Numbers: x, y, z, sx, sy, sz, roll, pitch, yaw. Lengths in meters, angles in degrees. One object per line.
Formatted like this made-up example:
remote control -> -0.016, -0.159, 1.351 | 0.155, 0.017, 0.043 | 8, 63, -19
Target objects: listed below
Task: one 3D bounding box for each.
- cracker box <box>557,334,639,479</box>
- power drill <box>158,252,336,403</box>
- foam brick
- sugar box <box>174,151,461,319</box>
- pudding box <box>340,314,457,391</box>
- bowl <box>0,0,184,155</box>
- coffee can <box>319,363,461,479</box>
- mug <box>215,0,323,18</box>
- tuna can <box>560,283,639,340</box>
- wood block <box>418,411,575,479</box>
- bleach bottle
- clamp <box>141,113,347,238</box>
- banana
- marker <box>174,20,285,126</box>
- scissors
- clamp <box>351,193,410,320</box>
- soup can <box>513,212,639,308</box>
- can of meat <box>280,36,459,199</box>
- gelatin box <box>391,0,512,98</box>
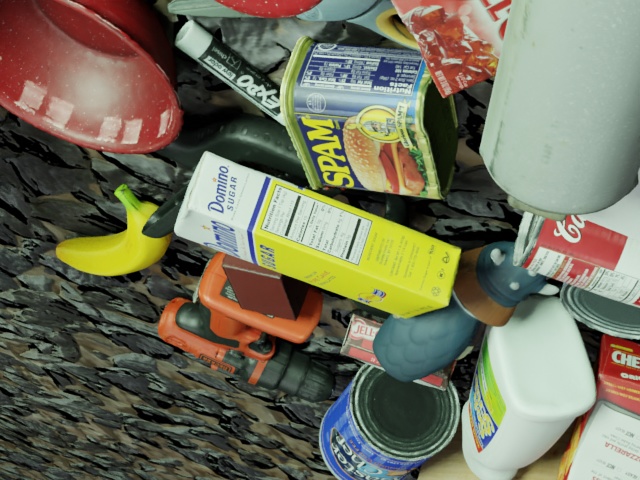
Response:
cracker box -> 0.271, 0.195, 0.829 | 0.164, 0.072, 0.214 | 15, 119, 12
power drill -> -0.055, 0.086, 0.978 | 0.184, 0.057, 0.188 | 23, 153, -4
foam brick -> -0.040, 0.022, 0.852 | 0.051, 0.053, 0.078 | 13, 152, 16
sugar box -> -0.005, 0.001, 0.697 | 0.176, 0.048, 0.093 | 18, 166, -8
pudding box -> 0.065, 0.092, 0.887 | 0.090, 0.039, 0.113 | 20, 174, 4
bowl -> -0.150, -0.122, 0.658 | 0.162, 0.055, 0.162 | 17, 153, 8
coffee can -> 0.062, 0.174, 1.009 | 0.103, 0.102, 0.140 | 22, 153, -2
mug -> -0.027, -0.161, 0.468 | 0.093, 0.081, 0.117 | -4, 145, 40
tuna can -> 0.208, 0.033, 0.718 | 0.086, 0.033, 0.086 | 17, 153, 8
wood block -> 0.205, 0.219, 1.009 | 0.207, 0.090, 0.090 | -10, 141, 45
bleach bottle -> 0.156, 0.145, 0.873 | 0.068, 0.102, 0.251 | -6, 148, -6
clamp -> -0.073, -0.046, 0.761 | 0.210, 0.036, 0.164 | 8, 146, 19
banana -> -0.174, 0.000, 0.929 | 0.069, 0.037, 0.198 | 44, 148, -10
marker -> -0.039, -0.095, 0.670 | 0.121, 0.020, 0.020 | 35, 150, -27
scissors -> 0.001, -0.138, 0.564 | 0.202, 0.016, 0.096 | 13, 151, 14
clamp -> 0.050, 0.018, 0.799 | 0.120, 0.039, 0.171 | -12, 146, 42
soup can -> 0.176, 0.000, 0.641 | 0.102, 0.068, 0.068 | 19, 154, 3
can of meat -> 0.033, -0.069, 0.627 | 0.084, 0.057, 0.102 | 8, 151, 20
gelatin box -> 0.074, -0.117, 0.503 | 0.073, 0.030, 0.089 | -22, 139, 15
